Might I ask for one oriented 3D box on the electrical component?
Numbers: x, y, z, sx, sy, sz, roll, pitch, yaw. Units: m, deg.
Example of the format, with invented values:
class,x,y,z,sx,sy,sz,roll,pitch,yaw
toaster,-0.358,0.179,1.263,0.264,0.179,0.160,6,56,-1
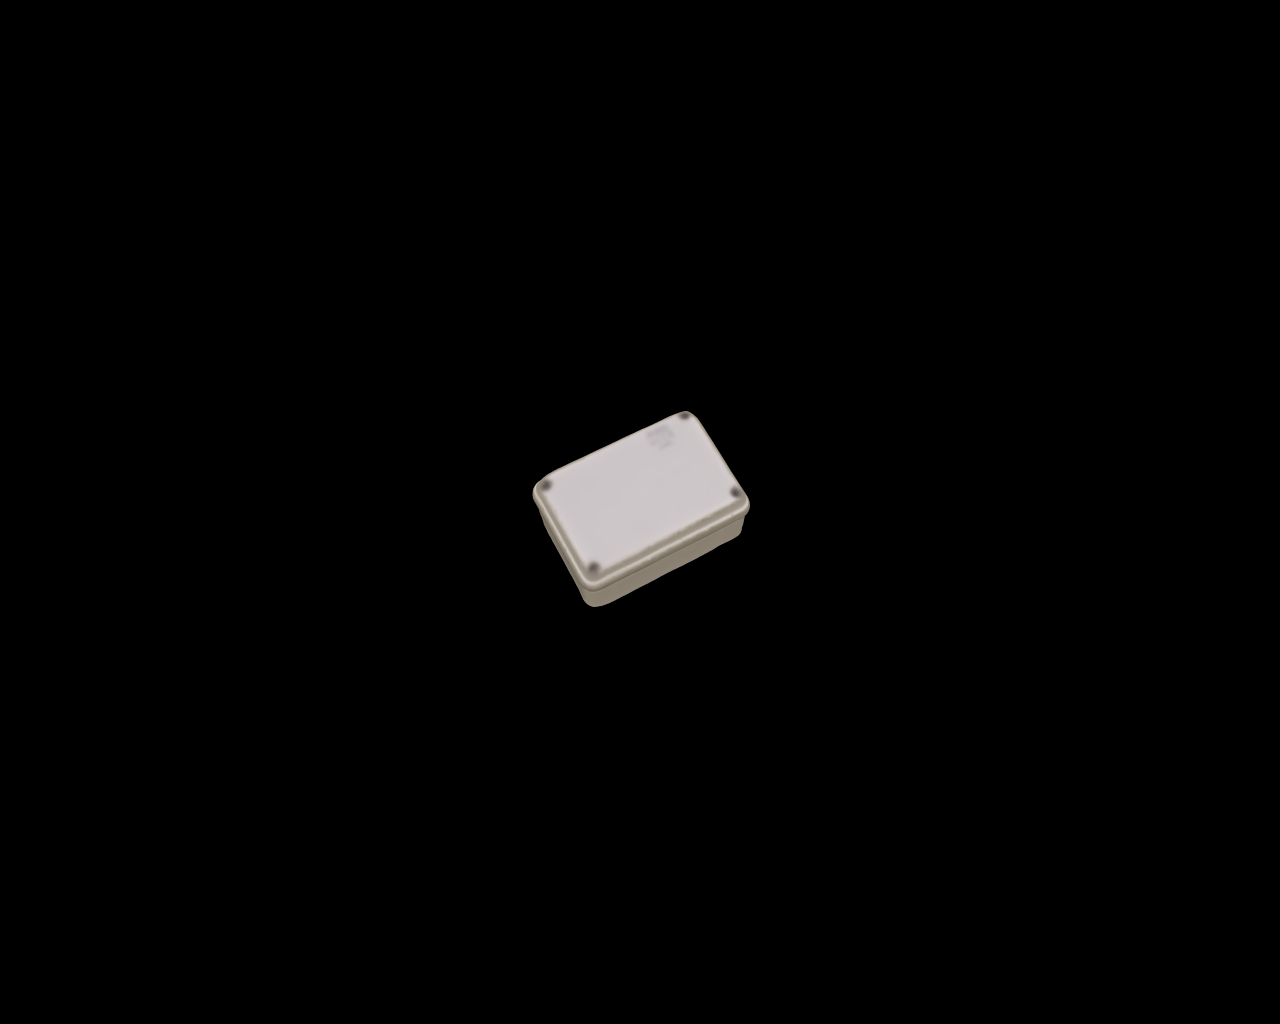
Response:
class,x,y,z,sx,sy,sz,roll,pitch,yaw
electrical component,0.001,-0.003,0.650,0.113,0.078,0.057,-26,-20,-11
